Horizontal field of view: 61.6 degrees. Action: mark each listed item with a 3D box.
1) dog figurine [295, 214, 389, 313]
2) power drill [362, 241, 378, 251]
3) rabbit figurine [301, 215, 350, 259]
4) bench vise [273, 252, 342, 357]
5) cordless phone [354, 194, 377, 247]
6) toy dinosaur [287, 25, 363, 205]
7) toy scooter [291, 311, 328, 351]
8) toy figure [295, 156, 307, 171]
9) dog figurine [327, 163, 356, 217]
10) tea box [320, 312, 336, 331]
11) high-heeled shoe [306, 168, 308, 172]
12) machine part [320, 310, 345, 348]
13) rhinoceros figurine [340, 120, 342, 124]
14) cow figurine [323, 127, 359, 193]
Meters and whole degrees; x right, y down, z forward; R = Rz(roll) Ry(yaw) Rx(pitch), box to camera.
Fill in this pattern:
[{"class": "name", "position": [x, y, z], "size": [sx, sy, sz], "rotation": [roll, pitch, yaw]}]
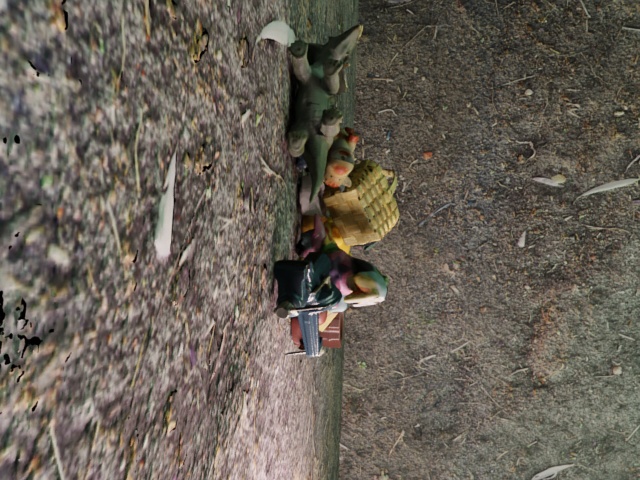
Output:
[{"class": "dog figurine", "position": [0.044, 0.045, 1.199], "size": [0.108, 0.192, 0.219], "rotation": [22, 54, -66]}, {"class": "power drill", "position": [0.089, -0.040, 1.720], "size": [0.086, 0.208, 0.231], "rotation": [-30, 131, -27]}, {"class": "rabbit figurine", "position": [-0.003, -0.004, 1.346], "size": [0.173, 0.122, 0.162], "rotation": [62, 37, -50]}, {"class": "bench vise", "position": [-0.023, 0.138, 1.063], "size": [0.224, 0.129, 0.240], "rotation": [-72, 158, -66]}, {"class": "cordless phone", "position": [0.083, -0.053, 1.542], "size": [0.184, 0.089, 0.146], "rotation": [-1, -85, 63]}, {"class": "toy dinosaur", "position": [-0.007, -0.259, 1.103], "size": [0.192, 0.131, 0.404], "rotation": [46, 53, -81]}, {"class": "toy scooter", "position": [-0.026, 0.189, 1.246], "size": [0.184, 0.075, 0.135], "rotation": [40, 52, -78]}, {"class": "toy figure", "position": [-0.024, -0.221, 1.195], "size": [0.064, 0.058, 0.154], "rotation": [38, 50, -44]}, {"class": "dog figurine", "position": [0.015, -0.124, 1.494], "size": [0.172, 0.121, 0.190], "rotation": [87, 26, -63]}, {"class": "tea box", "position": [0.032, 0.145, 1.418], "size": [0.169, 0.068, 0.098], "rotation": [-52, -171, 25]}, {"class": "high-heeled shoe", "position": [0.041, -0.257, 1.352], "size": [0.086, 0.145, 0.248], "rotation": [36, -62, 48]}, {"class": "machine part", "position": [0.032, 0.240, 1.746], "size": [0.201, 0.087, 0.201], "rotation": [73, 20, -68]}, {"class": "rhinoceros figurine", "position": [0.030, -0.283, 1.622], "size": [0.112, 0.073, 0.190], "rotation": [-11, 106, -73]}, {"class": "cow figurine", "position": [0.035, -0.187, 1.203], "size": [0.195, 0.085, 0.127], "rotation": [-102, -153, -67]}]
